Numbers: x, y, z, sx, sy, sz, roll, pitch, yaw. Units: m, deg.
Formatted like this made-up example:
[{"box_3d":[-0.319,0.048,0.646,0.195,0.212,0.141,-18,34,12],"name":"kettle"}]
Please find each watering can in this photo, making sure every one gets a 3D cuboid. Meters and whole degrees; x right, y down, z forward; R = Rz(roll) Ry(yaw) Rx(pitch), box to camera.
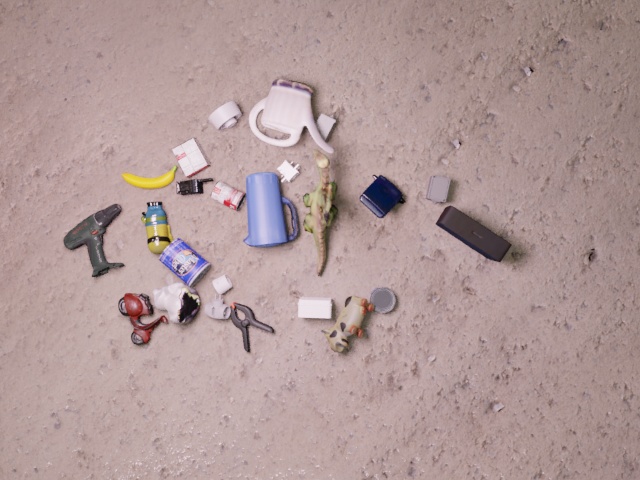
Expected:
[{"box_3d":[-0.079,-0.410,1.700,0.349,0.103,0.224,18,92,24],"name":"watering can"}]

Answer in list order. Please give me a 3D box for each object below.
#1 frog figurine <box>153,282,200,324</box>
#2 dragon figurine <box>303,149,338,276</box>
[{"box_3d":[-0.490,0.212,1.747,0.159,0.123,0.136,1,100,39],"name":"frog figurine"},{"box_3d":[0.005,-0.083,1.646,0.122,0.242,0.411,-2,88,-2],"name":"dragon figurine"}]
